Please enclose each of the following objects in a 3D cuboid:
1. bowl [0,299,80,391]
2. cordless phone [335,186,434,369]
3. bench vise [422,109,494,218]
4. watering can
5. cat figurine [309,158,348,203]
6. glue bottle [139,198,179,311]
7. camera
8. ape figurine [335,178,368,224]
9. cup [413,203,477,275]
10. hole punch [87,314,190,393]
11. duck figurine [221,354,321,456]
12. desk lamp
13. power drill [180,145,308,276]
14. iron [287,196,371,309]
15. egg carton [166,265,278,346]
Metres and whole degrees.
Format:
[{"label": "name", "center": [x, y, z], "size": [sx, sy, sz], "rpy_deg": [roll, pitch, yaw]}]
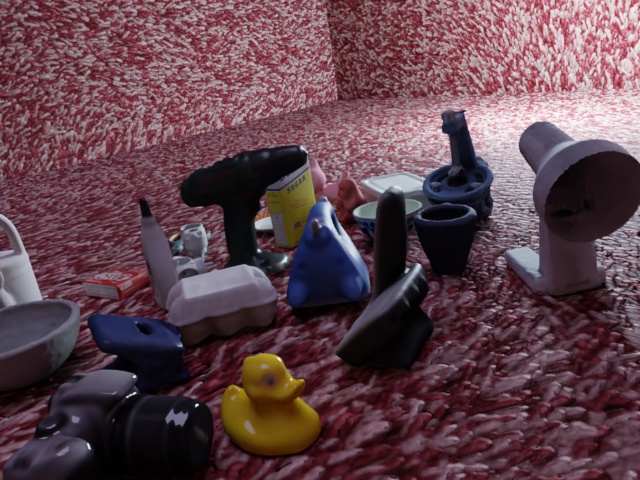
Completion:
[{"label": "bowl", "center": [-0.384, 0.143, 0.731], "size": [0.167, 0.075, 0.167], "rpy_deg": [-8, 19, 3]}, {"label": "cordless phone", "center": [0.069, 0.040, 0.658], "size": [0.094, 0.185, 0.148], "rpy_deg": [0, 21, 24]}, {"label": "bench vise", "center": [0.244, -0.131, 1.018], "size": [0.121, 0.220, 0.207], "rpy_deg": [-3, 20, 16]}, {"label": "watering can", "center": [-0.481, 0.051, 0.854], "size": [0.172, 0.194, 0.101], "rpy_deg": [9, 26, 42]}, {"label": "cat figurine", "center": [0.005, -0.121, 1.251], "size": [0.127, 0.118, 0.067], "rpy_deg": [-7, 19, 6]}, {"label": "glue bottle", "center": [-0.251, 0.018, 0.878], "size": [0.037, 0.173, 0.077], "rpy_deg": [-19, 22, -27]}, {"label": "camera", "center": [-0.175, 0.175, 0.506], "size": [0.136, 0.101, 0.143], "rpy_deg": [-4, 20, 14]}, {"label": "ape figurine", "center": [0.059, -0.080, 1.150], "size": [0.076, 0.092, 0.078], "rpy_deg": [-6, 19, 7]}, {"label": "cup", "center": [0.190, -0.001, 0.862], "size": [0.091, 0.095, 0.118], "rpy_deg": [-4, 20, 14]}, {"label": "hole punch", "center": [-0.216, 0.125, 0.683], "size": [0.101, 0.091, 0.108], "rpy_deg": [-18, 21, -25]}, {"label": "duck figurine", "center": [-0.053, 0.149, 0.550], "size": [0.104, 0.086, 0.078], "rpy_deg": [3, 22, 31]}, {"label": "desk lamp", "center": [0.309, -0.039, 0.735], "size": [0.118, 0.214, 0.203], "rpy_deg": [-9, 19, -1]}, {"label": "power drill", "center": [-0.114, -0.048, 0.954], "size": [0.229, 0.208, 0.076], "rpy_deg": [-3, 20, 17]}, {"label": "iron", "center": [0.008, 0.003, 0.858], "size": [0.118, 0.141, 0.258], "rpy_deg": [-7, 19, 5]}, {"label": "egg carton", "center": [-0.135, 0.087, 0.791], "size": [0.150, 0.069, 0.107], "rpy_deg": [-14, 20, -15]}]
